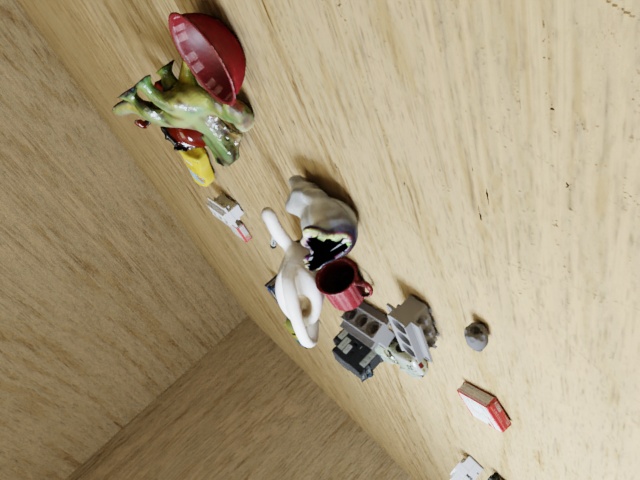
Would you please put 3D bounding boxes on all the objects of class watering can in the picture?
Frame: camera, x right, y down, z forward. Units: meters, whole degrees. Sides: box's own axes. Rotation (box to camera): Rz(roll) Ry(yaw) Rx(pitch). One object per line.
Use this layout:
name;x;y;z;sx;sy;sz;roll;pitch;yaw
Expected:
watering can;-0.050;0.062;1.137;0.228;0.104;0.343;-71;-31;-69

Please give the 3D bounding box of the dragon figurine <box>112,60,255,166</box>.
dragon figurine;-0.267;-0.235;1.041;0.408;0.124;0.240;-6;129;53

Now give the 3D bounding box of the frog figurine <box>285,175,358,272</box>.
frog figurine;0.003;-0.046;0.911;0.135;0.122;0.163;56;-160;-49
